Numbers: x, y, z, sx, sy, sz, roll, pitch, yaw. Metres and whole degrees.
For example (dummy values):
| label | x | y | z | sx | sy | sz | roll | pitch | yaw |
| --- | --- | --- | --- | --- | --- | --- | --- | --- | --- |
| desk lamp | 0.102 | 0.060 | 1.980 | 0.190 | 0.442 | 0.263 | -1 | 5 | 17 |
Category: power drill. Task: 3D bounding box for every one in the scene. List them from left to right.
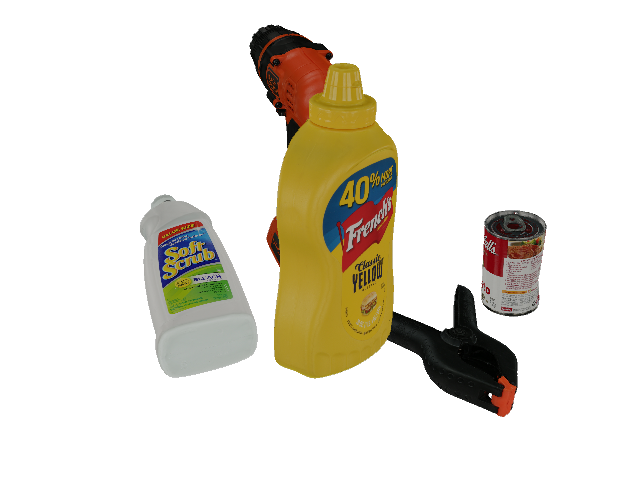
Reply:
| label | x | y | z | sx | sy | sz | roll | pitch | yaw |
| --- | --- | --- | --- | --- | --- | --- | --- | --- | --- |
| power drill | -0.019 | -0.073 | 0.871 | 0.057 | 0.188 | 0.184 | -9 | 26 | -11 |

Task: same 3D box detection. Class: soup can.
| label | x | y | z | sx | sy | sz | roll | pitch | yaw |
| --- | --- | --- | --- | --- | --- | --- | --- | --- | --- |
| soup can | 0.217 | 0.026 | 1.206 | 0.068 | 0.102 | 0.068 | -2 | 29 | 1 |

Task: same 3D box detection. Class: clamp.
| label | x | y | z | sx | sy | sz | roll | pitch | yaw |
| --- | --- | --- | --- | --- | --- | --- | --- | --- | --- |
| clamp | 0.122 | 0.089 | 0.929 | 0.120 | 0.039 | 0.172 | -19 | 39 | -29 |

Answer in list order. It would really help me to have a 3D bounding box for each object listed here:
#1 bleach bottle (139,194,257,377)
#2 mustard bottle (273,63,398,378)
| label | x | y | z | sx | sy | sz | roll | pitch | yaw |
| --- | --- | --- | --- | --- | --- | --- | --- | --- | --- |
| bleach bottle | -0.145 | 0.032 | 1.111 | 0.102 | 0.068 | 0.251 | -13 | 38 | -14 |
| mustard bottle | 0.012 | -0.016 | 0.670 | 0.058 | 0.192 | 0.096 | 19 | 29 | 35 |
